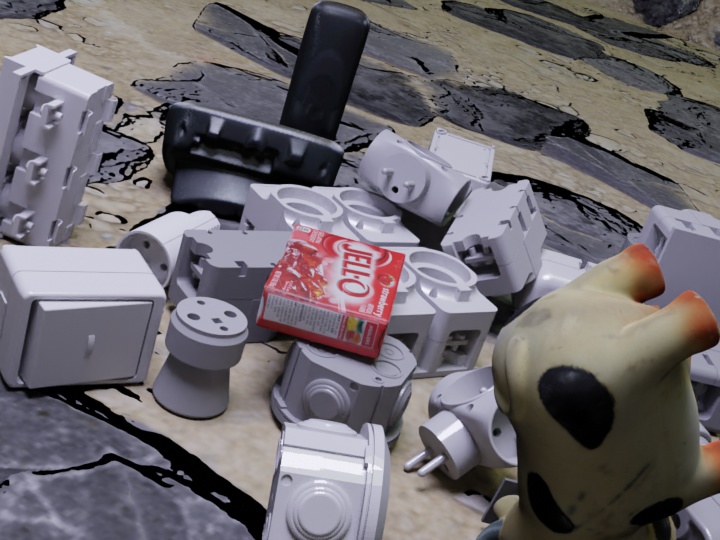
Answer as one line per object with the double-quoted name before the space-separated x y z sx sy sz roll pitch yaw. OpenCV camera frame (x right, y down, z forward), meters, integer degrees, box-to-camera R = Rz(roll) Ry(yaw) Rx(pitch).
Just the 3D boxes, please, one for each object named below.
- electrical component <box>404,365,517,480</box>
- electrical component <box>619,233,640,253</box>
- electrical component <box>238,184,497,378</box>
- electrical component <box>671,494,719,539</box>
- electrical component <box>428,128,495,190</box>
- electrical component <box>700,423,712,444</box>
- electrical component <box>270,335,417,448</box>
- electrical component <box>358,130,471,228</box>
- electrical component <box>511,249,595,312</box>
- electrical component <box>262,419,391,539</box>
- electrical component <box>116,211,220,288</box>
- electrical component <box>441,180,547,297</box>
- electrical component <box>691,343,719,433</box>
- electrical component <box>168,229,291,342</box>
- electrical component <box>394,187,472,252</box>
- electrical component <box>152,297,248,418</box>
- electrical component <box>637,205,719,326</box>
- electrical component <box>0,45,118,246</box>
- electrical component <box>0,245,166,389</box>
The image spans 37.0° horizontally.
"electrical component" 0.061 0.094 0.621 0.079 0.044 0.077 -32 13 -18
"electrical component" 0.264 0.004 0.961 0.080 0.051 0.080 15 24 -7
"electrical component" 0.000 0.000 0.772 0.105 0.060 0.186 0 30 -36
"electrical component" 0.186 0.142 0.607 0.059 0.053 0.095 6 27 -25
"electrical component" 0.087 -0.081 1.014 0.062 0.061 0.096 18 32 0
"electrical component" 0.216 0.117 0.706 0.035 0.035 0.061 8 28 -22
"electrical component" -0.009 0.068 0.632 0.080 0.051 0.080 15 24 -7
"electrical component" 0.037 -0.069 0.810 0.077 0.044 0.079 33 13 12
"electrical component" 0.170 0.027 0.842 0.095 0.053 0.059 16 24 -5
"electrical component" -0.017 0.109 0.505 0.051 0.080 0.080 10 25 -5
"electrical component" -0.127 -0.017 0.738 0.043 0.043 0.081 24 25 14
"electrical component" 0.104 -0.020 0.816 0.050 0.055 0.089 -9 27 29
"electrical component" 0.246 0.075 0.798 0.056 0.050 0.089 14 25 -9
"electrical component" -0.073 0.010 0.703 0.089 0.055 0.050 0 30 -36
"electrical component" 0.057 -0.042 0.899 0.061 0.061 0.096 22 25 10
"electrical component" -0.090 0.049 0.609 0.045 0.055 0.045 15 24 -7
"electrical component" 0.314 0.022 0.893 0.186 0.105 0.060 14 24 -11
"electrical component" -0.210 -0.077 0.713 0.063 0.121 0.078 24 24 2
"electrical component" -0.152 0.027 0.603 0.096 0.061 0.061 1 29 -33
